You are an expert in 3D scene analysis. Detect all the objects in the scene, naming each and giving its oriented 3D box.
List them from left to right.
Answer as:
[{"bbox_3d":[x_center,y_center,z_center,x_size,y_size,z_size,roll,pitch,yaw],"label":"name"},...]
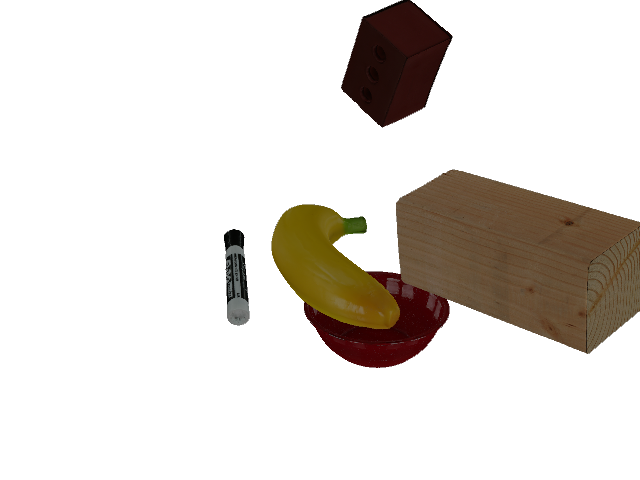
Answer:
[{"bbox_3d":[-0.075,0.029,0.941,0.020,0.020,0.121,0,36,-7],"label":"marker"},{"bbox_3d":[0.004,0.009,0.671,0.069,0.037,0.198,-4,19,-2],"label":"banana"},{"bbox_3d":[0.062,0.095,1.192,0.162,0.055,0.162,0,27,0],"label":"bowl"},{"bbox_3d":[0.058,-0.137,0.829,0.051,0.053,0.078,-30,-26,-32],"label":"foam brick"},{"bbox_3d":[0.176,0.012,0.962,0.090,0.090,0.206,-29,35,-36],"label":"wood block"}]
